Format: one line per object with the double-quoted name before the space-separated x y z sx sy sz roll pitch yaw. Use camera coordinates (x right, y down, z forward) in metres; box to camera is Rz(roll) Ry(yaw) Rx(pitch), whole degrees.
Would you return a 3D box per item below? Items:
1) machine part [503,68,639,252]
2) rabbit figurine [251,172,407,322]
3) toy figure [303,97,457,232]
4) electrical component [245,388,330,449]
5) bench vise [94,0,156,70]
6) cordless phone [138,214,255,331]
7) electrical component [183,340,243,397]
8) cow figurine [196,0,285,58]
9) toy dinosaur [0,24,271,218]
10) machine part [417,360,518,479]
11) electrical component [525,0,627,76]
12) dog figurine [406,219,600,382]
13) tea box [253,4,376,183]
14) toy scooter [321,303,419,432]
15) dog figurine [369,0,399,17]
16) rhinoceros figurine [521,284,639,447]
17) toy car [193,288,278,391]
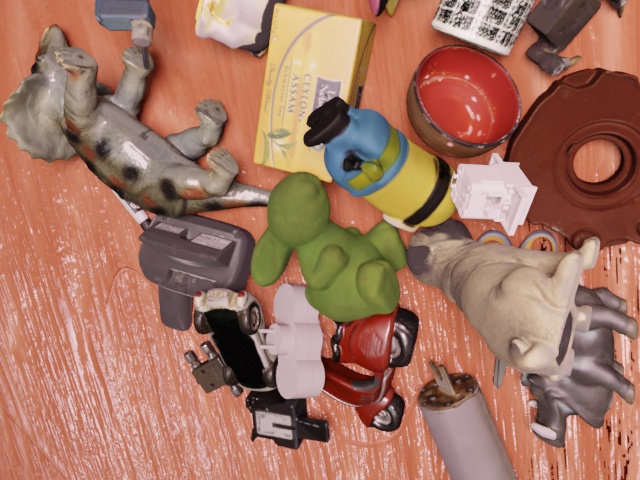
"machine part" 0.272 -0.076 0.526 0.180 0.056 0.179 5 108 17
"rabbit figurine" -0.001 -0.002 0.603 0.159 0.121 0.170 -17 120 38
"toy figure" 0.068 -0.072 0.540 0.180 0.082 0.089 36 154 -32
"electrical component" -0.040 0.242 0.739 0.119 0.048 0.074 -2 107 19
"bench vise" -0.202 -0.311 0.550 0.224 0.129 0.240 -1 80 -5
"cordless phone" -0.165 0.061 0.716 0.147 0.089 0.184 14 123 12
"electrical component" -0.153 0.192 0.774 0.063 0.021 0.094 -32 96 25
"cow figurine" -0.062 -0.280 0.559 0.098 0.068 0.167 17 119 -25
"toy dinosaur" -0.215 -0.104 0.653 0.405 0.131 0.192 41 133 -6
"machine part" 0.184 0.253 0.652 0.079 0.079 0.243 -20 101 23
"electrical component" 0.235 -0.204 0.493 0.102 0.078 0.045 -49 64 20
"dog figurine" 0.151 0.050 0.523 0.191 0.172 0.121 10 106 34
"tea box" -0.007 -0.158 0.585 0.098 0.068 0.169 15 110 15
"toy scooter" 0.046 0.150 0.668 0.135 0.075 0.183 13 115 16
"dog figurine" 0.032 -0.322 0.500 0.192 0.108 0.219 1 110 17
"rhinoceros figurine" 0.277 0.140 0.585 0.112 0.073 0.190 6 109 15
"toy car" -0.100 0.129 0.682 0.074 0.056 0.201 -2 133 13
